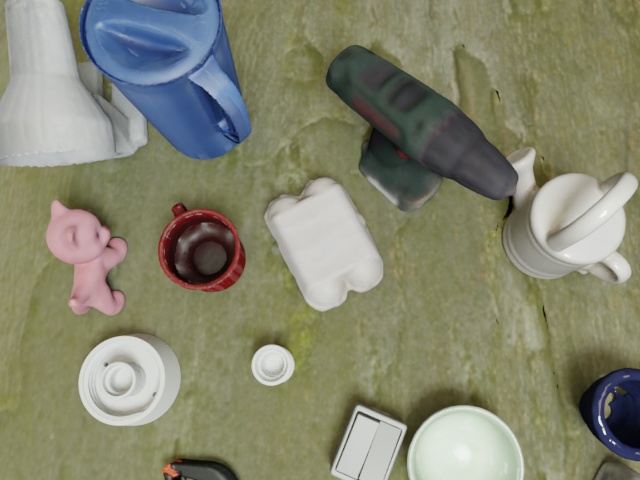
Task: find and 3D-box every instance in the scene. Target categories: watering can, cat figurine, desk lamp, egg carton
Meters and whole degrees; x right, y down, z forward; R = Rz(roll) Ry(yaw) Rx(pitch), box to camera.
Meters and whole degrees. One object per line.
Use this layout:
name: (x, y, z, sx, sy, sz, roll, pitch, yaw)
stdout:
watering can: (0.265, -0.024, 0.617, 0.172, 0.194, 0.101, 26, 80, 7)
cat figurine: (-0.276, 0.020, 0.663, 0.067, 0.118, 0.128, -4, 78, 1)
desk lamp: (-0.282, -0.159, 0.651, 0.118, 0.213, 0.203, -7, 78, 1)
egg carton: (0.006, 0.002, 0.683, 0.107, 0.069, 0.150, -28, 79, -4)

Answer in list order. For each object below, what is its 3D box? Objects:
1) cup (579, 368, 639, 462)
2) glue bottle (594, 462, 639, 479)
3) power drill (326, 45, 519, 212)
cup: (0.336, 0.181, 0.623, 0.118, 0.095, 0.091, -19, 78, -2)
glue bottle: (0.318, 0.272, 0.564, 0.037, 0.173, 0.078, 30, 81, 8)
power drill: (0.103, -0.104, 0.631, 0.229, 0.208, 0.076, 43, 83, 10)
